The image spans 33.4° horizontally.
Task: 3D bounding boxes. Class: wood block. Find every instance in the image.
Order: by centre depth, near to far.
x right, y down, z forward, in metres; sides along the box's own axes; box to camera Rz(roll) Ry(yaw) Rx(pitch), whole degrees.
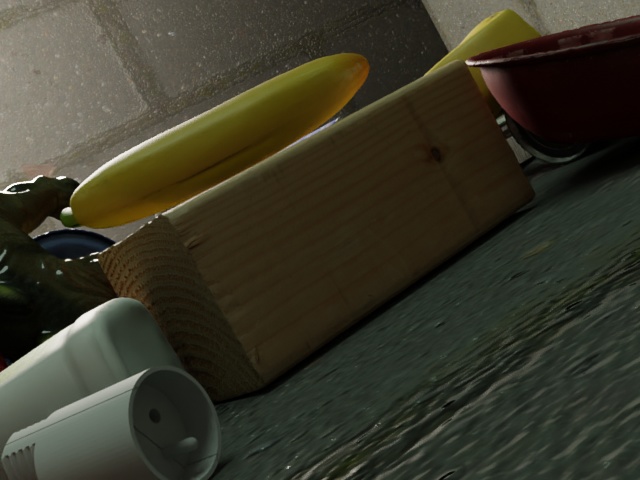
[{"bbox_3d":[0.004,-0.007,0.555,0.205,0.091,0.090,-31,4,-35],"label":"wood block"}]

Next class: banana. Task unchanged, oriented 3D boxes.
[{"bbox_3d":[-0.059,-0.054,0.581,0.198,0.037,0.070,-26,22,-1],"label":"banana"}]

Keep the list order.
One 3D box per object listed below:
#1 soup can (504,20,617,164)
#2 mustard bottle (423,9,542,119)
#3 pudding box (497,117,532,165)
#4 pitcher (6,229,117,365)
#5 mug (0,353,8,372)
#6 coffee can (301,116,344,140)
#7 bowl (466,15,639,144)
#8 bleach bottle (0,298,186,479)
[{"bbox_3d":[0.179,-0.101,0.709,0.102,0.068,0.069,-31,4,-37],"label":"soup can"},{"bbox_3d":[0.068,-0.071,0.711,0.191,0.058,0.096,-42,-9,-27],"label":"mustard bottle"},{"bbox_3d":[0.108,-0.055,0.832,0.114,0.039,0.089,-28,2,40],"label":"pudding box"},{"bbox_3d":[-0.231,0.079,0.971,0.144,0.149,0.243,-47,8,-23],"label":"pitcher"},{"bbox_3d":[-0.206,0.110,0.588,0.117,0.081,0.093,-25,5,39],"label":"mug"},{"bbox_3d":[-0.019,-0.030,0.930,0.140,0.103,0.102,-27,4,13],"label":"coffee can"},{"bbox_3d":[0.164,-0.090,0.586,0.162,0.055,0.162,-12,11,2],"label":"bowl"},{"bbox_3d":[-0.179,0.117,0.471,0.251,0.068,0.102,-31,4,4],"label":"bleach bottle"}]
